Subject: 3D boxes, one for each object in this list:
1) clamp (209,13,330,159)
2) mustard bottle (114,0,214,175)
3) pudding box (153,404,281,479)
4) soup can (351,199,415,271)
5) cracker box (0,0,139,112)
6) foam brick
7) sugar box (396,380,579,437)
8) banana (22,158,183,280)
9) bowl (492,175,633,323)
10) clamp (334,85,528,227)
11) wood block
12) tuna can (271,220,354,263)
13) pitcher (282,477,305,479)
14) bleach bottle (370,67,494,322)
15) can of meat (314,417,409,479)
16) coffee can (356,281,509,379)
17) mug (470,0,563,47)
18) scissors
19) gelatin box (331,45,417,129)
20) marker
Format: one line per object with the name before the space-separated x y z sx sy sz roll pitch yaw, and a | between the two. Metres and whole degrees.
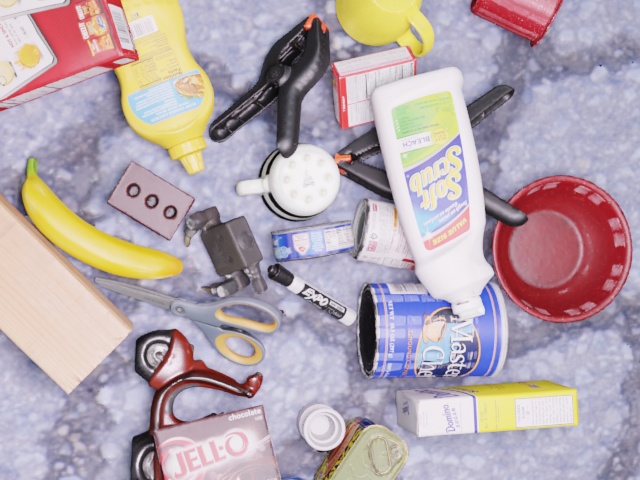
clamp | -0.047 -0.163 1.130 0.120 0.039 0.171 9 64 32
mustard bottle | -0.164 -0.160 1.115 0.096 0.058 0.191 -22 93 -7
pudding box | -0.101 0.219 1.053 0.113 0.039 0.090 -12 82 -14
soup can | 0.090 -0.003 1.150 0.102 0.068 0.068 10 88 -8
cracker box | -0.305 -0.222 1.059 0.214 0.072 0.164 -18 92 10
foam brick | -0.176 -0.040 1.115 0.078 0.051 0.053 31 85 -8
sugar box | 0.178 0.180 1.150 0.176 0.093 0.048 0 88 -10
banana | -0.235 -0.008 1.104 0.197 0.037 0.069 37 60 -9
bowl | 0.260 0.010 1.184 0.162 0.055 0.162 0 89 -9
clamp | 0.122 -0.079 1.151 0.210 0.036 0.164 -9 69 0
wood block | -0.293 0.048 1.076 0.091 0.090 0.206 -45 96 -6
tuna can | -0.007 0.001 1.125 0.086 0.086 0.034 -9 92 -9
pitcher | -0.042 0.375 1.103 0.149 0.145 0.243 -24 97 3
bleach bottle | 0.128 -0.043 1.093 0.102 0.068 0.251 -15 81 1
can of meat | 0.040 0.240 1.131 0.057 0.084 0.102 35 84 -7
coffee can | 0.117 0.096 1.136 0.140 0.103 0.103 0 89 -9
mug | 0.220 -0.279 1.171 0.081 0.093 0.117 24 55 -3
scissors | -0.138 0.087 1.132 0.202 0.016 0.096 5 124 12
gelatin box | 0.059 -0.164 1.145 0.089 0.073 0.030 -16 49 -9
marker | -0.009 0.057 1.134 0.121 0.020 0.020 33 84 -32
